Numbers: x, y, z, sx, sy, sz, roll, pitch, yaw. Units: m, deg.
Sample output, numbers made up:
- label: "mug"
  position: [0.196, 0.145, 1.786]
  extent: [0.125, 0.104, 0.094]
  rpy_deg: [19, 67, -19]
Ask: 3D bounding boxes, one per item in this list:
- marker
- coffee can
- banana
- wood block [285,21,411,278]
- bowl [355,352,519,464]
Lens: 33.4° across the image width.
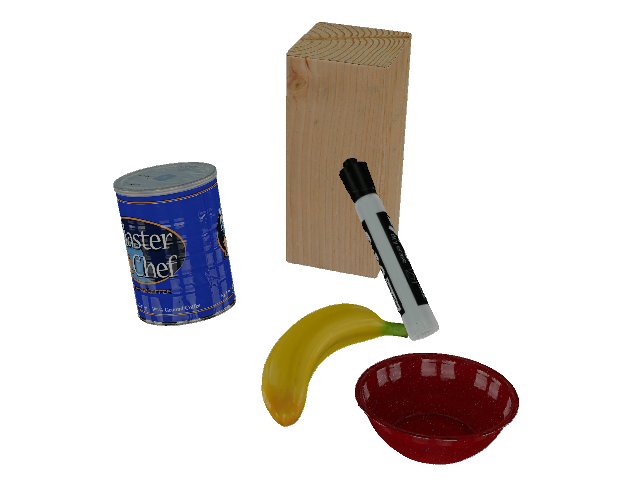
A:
- label: "marker"
  position: [0.040, 0.003, 0.650]
  extent: [0.020, 0.121, 0.020]
  rpy_deg: [-20, -19, -7]
- label: "coffee can"
  position: [-0.145, 0.002, 1.073]
  extent: [0.103, 0.140, 0.103]
  rpy_deg: [-7, 18, 2]
- label: "banana"
  position: [-0.001, 0.088, 0.843]
  extent: [0.070, 0.037, 0.197]
  rpy_deg: [11, 23, 29]
- label: "wood block"
  position: [0.024, -0.081, 0.967]
  extent: [0.091, 0.206, 0.090]
  rpy_deg: [10, 32, 15]
- label: "bowl"
  position: [0.114, 0.174, 1.064]
  extent: [0.162, 0.055, 0.162]
  rpy_deg: [1, 24, 0]
